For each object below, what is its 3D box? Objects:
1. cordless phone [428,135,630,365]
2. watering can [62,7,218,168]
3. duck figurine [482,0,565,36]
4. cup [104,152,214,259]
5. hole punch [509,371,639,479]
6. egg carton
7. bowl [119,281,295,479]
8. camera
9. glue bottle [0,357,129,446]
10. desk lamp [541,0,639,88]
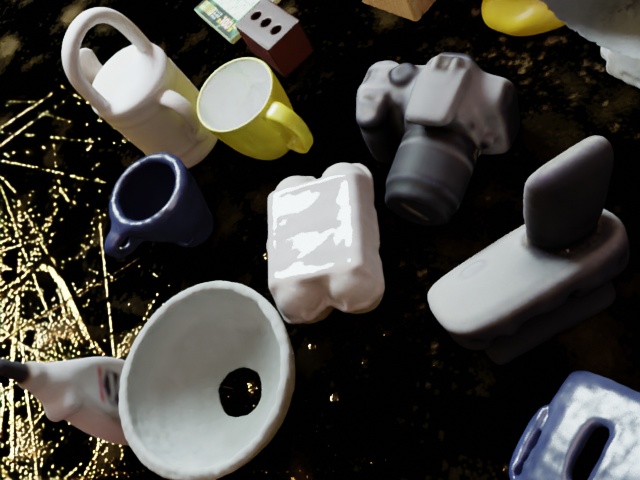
[{"bbox_3d":[0.136,0.005,0.396,0.147,0.186,0.094,-35,56,5],"label":"cordless phone"},{"bbox_3d":[-0.207,-0.167,0.630,0.172,0.195,0.101,1,66,25],"label":"watering can"},{"bbox_3d":[0.205,-0.254,0.553,0.104,0.086,0.077,7,69,27],"label":"duck figurine"},{"bbox_3d":[-0.161,-0.019,0.597,0.091,0.095,0.118,28,79,32],"label":"cup"},{"bbox_3d":[0.179,0.146,0.364,0.100,0.091,0.109,26,78,32],"label":"hole punch"},{"bbox_3d":[0.005,0.002,0.527,0.107,0.070,0.150,-14,61,18],"label":"egg carton"},{"bbox_3d":[-0.087,0.125,0.504,0.167,0.075,0.167,-10,62,20],"label":"bowl"},{"bbox_3d":[0.091,-0.091,0.515,0.142,0.101,0.137,14,72,29],"label":"camera"},{"bbox_3d":[-0.211,0.130,0.498,0.037,0.174,0.078,-31,57,8],"label":"glue bottle"},{"bbox_3d":[0.260,-0.206,0.427,0.203,0.214,0.117,-44,56,-1],"label":"desk lamp"}]
